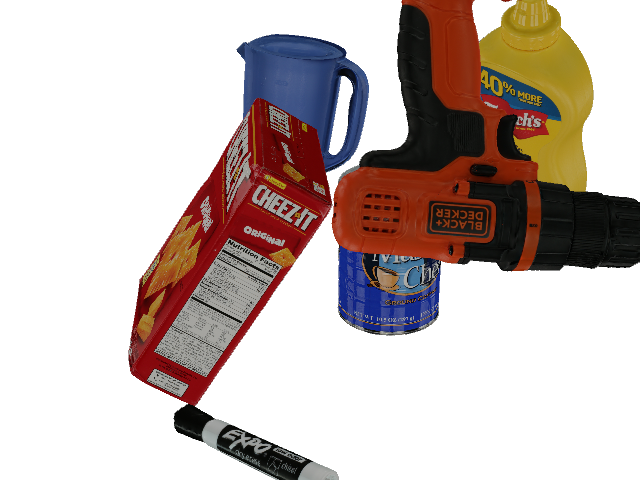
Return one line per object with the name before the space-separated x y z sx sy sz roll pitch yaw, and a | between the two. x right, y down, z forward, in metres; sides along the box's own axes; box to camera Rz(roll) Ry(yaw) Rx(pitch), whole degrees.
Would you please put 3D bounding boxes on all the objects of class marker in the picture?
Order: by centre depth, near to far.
marker | -0.041 0.122 0.623 0.121 0.020 0.020 16 10 37

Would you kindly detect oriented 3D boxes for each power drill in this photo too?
power drill | 0.103 -0.077 0.593 0.184 0.187 0.057 4 0 -5

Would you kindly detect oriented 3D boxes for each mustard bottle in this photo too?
mustard bottle | 0.154 -0.104 0.790 0.096 0.191 0.058 32 60 31

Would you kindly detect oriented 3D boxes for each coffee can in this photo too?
coffee can | 0.068 0.006 1.040 0.103 0.140 0.103 0 27 0

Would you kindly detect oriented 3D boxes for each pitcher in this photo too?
pitcher | -0.034 -0.144 1.418 0.144 0.243 0.149 -4 25 -22

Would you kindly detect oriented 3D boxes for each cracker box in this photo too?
cracker box | -0.080 0.005 0.896 0.072 0.214 0.164 28 21 -18
